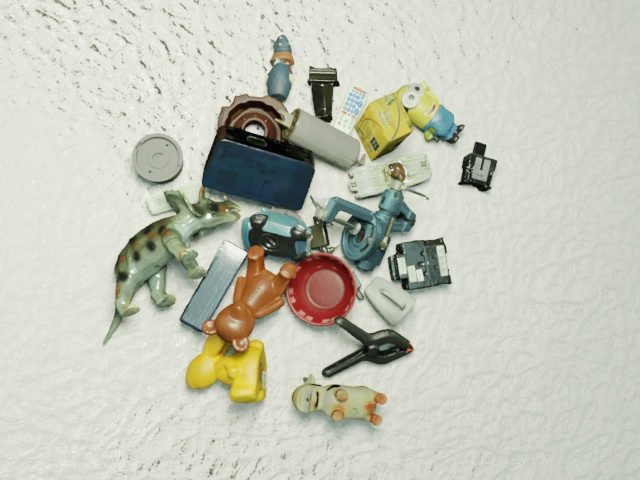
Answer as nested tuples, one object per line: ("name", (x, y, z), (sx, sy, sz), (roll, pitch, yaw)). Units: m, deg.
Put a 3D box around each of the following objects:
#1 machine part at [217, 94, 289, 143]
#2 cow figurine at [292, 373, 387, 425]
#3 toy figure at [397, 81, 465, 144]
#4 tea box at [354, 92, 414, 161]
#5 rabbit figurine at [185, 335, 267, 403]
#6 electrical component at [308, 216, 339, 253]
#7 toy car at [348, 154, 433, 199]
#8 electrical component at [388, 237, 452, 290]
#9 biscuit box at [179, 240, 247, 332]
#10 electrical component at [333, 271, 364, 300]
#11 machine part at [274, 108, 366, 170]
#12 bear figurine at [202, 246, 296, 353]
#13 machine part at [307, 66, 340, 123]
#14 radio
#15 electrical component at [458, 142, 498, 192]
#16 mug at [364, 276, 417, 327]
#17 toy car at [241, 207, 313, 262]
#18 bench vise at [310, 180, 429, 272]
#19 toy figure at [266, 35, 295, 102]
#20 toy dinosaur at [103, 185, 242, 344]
("machine part", (-0.151, -0.245, 1.231), (0.179, 0.056, 0.179), (1, 85, -6))
("cow figurine", (0.032, 0.346, 1.171), (0.195, 0.127, 0.085), (11, 84, -20))
("toy figure", (0.252, -0.295, 1.274), (0.180, 0.089, 0.082), (36, 53, -12))
("tea box", (0.140, -0.251, 1.209), (0.068, 0.169, 0.098), (-25, 86, -10))
("rabbit figurine", (-0.206, 0.271, 1.146), (0.173, 0.122, 0.162), (-6, 82, 11))
("electrical component", (-0.004, -0.005, 1.232), (0.078, 0.045, 0.102), (-19, 83, 20))
("toy car", (0.164, -0.150, 1.259), (0.202, 0.056, 0.073), (-15, 86, -9))
("electrical component", (0.228, 0.056, 1.245), (0.134, 0.058, 0.115), (-6, 83, -7))
("biscuit box", (-0.233, 0.101, 1.183), (0.063, 0.059, 0.202), (30, 81, -4))
("electrical component", (0.060, 0.104, 1.237), (0.063, 0.021, 0.094), (-29, 88, -8))
("machine part", (0.004, -0.225, 1.209), (0.243, 0.079, 0.079), (24, 81, -28))
("bear figurine", (-0.150, 0.125, 1.122), (0.120, 0.131, 0.196), (29, 41, 12))
("machine part", (0.008, -0.343, 1.270), (0.084, 0.039, 0.138), (4, 82, -12))
("radio", (-0.130, -0.154, 1.165), (0.229, 0.073, 0.131), (13, 127, -17))
("electrical component", (0.384, -0.181, 1.294), (0.075, 0.048, 0.119), (18, 84, -6))
("mug", (0.151, 0.132, 1.208), (0.107, 0.109, 0.081), (38, 85, 11))
("toy car", (-0.087, -0.022, 1.185), (0.162, 0.109, 0.103), (9, 42, 11))
("bench vise", (0.098, -0.046, 1.184), (0.240, 0.129, 0.223), (19, 108, -34))
("toy figure", (-0.092, -0.401, 1.254), (0.064, 0.058, 0.154), (8, 79, -12))
("toy dinosaur", (-0.355, 0.034, 1.145), (0.405, 0.131, 0.192), (-36, 60, 8))
